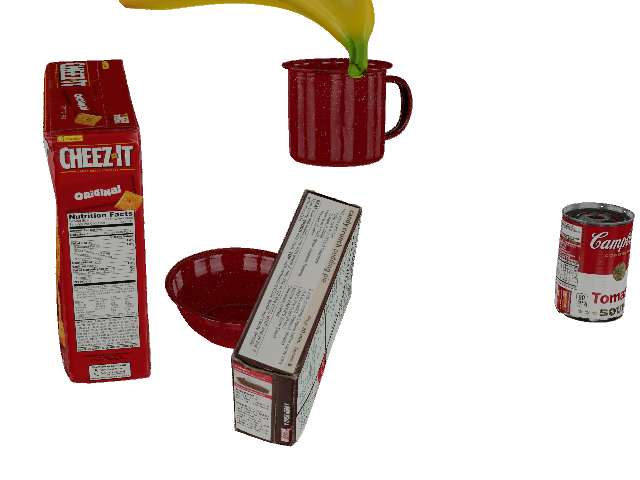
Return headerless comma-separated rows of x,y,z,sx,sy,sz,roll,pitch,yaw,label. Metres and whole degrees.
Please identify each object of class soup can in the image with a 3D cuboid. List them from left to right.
0.265,0.021,1.039,0.068,0.102,0.068,0,18,0,soup can

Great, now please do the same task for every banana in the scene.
-0.039,-0.153,0.654,0.198,0.069,0.037,21,-32,32,banana

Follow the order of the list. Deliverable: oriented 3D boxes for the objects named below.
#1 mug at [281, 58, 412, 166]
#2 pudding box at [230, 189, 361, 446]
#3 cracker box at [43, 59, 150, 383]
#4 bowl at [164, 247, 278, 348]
0.025,-0.110,0.905,0.117,0.081,0.093,-7,17,-25,mug
-0.012,0.043,0.582,0.039,0.113,0.090,15,-33,8,pudding box
-0.181,-0.018,0.855,0.072,0.214,0.164,-5,27,-13,cracker box
-0.083,0.067,1.125,0.162,0.055,0.162,4,27,-2,bowl
